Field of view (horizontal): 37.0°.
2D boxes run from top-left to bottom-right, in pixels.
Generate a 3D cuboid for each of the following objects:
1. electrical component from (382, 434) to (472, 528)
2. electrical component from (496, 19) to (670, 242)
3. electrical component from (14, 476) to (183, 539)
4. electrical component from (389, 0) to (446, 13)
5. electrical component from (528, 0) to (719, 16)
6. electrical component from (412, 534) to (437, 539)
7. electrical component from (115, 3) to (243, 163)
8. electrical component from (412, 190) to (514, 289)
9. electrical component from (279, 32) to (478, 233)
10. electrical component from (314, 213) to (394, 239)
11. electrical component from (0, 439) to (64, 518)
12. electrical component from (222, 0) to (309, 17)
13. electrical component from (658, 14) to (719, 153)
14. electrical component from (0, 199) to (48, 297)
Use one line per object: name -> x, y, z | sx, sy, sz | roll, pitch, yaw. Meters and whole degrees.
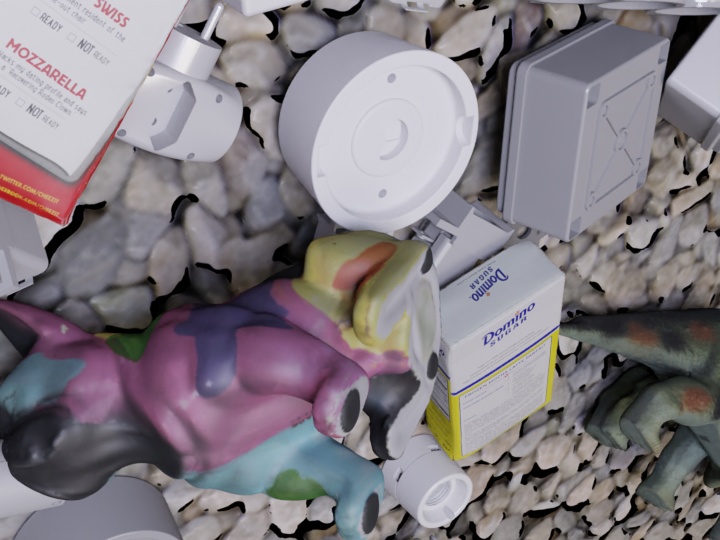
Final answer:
electrical component -> 0.051, 0.160, 0.809 | 0.055, 0.047, 0.055 | -19, 128, -26
electrical component -> 0.142, -0.090, 0.682 | 0.109, 0.056, 0.108 | -32, 135, -41
electrical component -> -0.157, 0.190, 0.668 | 0.108, 0.060, 0.108 | -19, 128, -26
electrical component -> 0.036, -0.174, 0.560 | 0.042, 0.081, 0.063 | -4, 149, -34
electrical component -> 0.162, -0.184, 0.623 | 0.150, 0.089, 0.061 | -5, 100, -34
electrical component -> 0.028, 0.235, 0.847 | 0.078, 0.040, 0.040 | -31, 132, -16
electrical component -> -0.094, -0.100, 0.534 | 0.077, 0.043, 0.079 | 16, 109, -41
electrical component -> 0.058, -0.017, 0.700 | 0.081, 0.042, 0.063 | 24, 104, -43
electrical component -> 0.006, -0.082, 0.607 | 0.108, 0.060, 0.108 | -18, 128, -25
electrical component -> 0.000, 0.000, 0.655 | 0.042, 0.064, 0.081 | 0, 119, -34
electrical component -> -0.183, 0.114, 0.611 | 0.081, 0.043, 0.043 | -7, 122, -33
electrical component -> -0.041, -0.173, 0.522 | 0.066, 0.047, 0.076 | -22, 129, -23
electrical component -> 0.255, -0.142, 0.719 | 0.108, 0.056, 0.109 | -53, 169, 5
electrical component -> -0.182, -0.018, 0.505 | 0.042, 0.081, 0.064 | -23, 163, 10
